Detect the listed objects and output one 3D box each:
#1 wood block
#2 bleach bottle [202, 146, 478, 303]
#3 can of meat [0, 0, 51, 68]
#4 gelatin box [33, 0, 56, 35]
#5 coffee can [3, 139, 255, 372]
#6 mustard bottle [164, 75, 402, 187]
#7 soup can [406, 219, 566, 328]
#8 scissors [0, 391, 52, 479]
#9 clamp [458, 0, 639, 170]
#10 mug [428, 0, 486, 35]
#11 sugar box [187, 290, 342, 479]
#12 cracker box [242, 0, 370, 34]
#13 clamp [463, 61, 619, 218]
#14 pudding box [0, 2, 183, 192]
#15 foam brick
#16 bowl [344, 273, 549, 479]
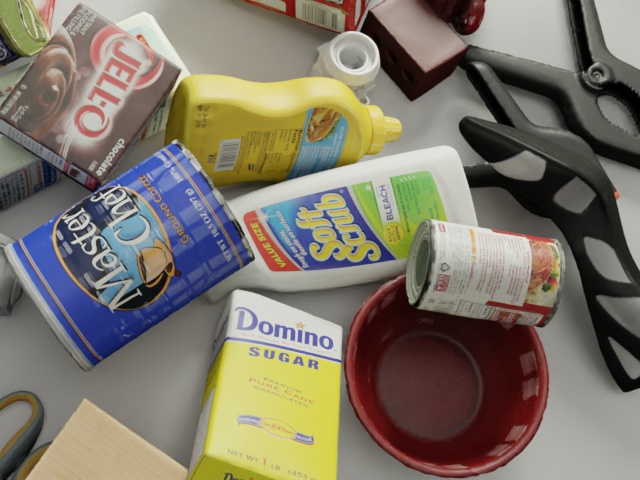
[{"bbox_3d":[-0.103,0.209,0.723,0.206,0.090,0.090,35,68,-2],"label":"wood block"},{"bbox_3d":[-0.006,0.001,0.839,0.250,0.068,0.102,-15,94,-9],"label":"bleach bottle"},{"bbox_3d":[-0.261,-0.150,0.810,0.084,0.102,0.057,-26,106,7],"label":"can of meat"},{"bbox_3d":[-0.265,-0.199,0.882,0.089,0.030,0.073,6,69,-9],"label":"gelatin box"},{"bbox_3d":[-0.131,0.010,0.741,0.140,0.103,0.103,-34,79,-10],"label":"coffee can"},{"bbox_3d":[-0.023,-0.086,0.849,0.191,0.096,0.058,-3,47,-23],"label":"mustard bottle"},{"bbox_3d":[0.121,0.025,0.794,0.102,0.069,0.068,9,69,-8],"label":"soup can"},{"bbox_3d":[-0.238,0.204,0.747,0.096,0.016,0.201,25,68,-1],"label":"scissors"},{"bbox_3d":[0.244,-0.149,0.958,0.210,0.036,0.164,42,70,6],"label":"clamp"},{"bbox_3d":[0.123,-0.236,0.942,0.093,0.082,0.117,-8,72,-14],"label":"mug"},{"bbox_3d":[-0.034,0.113,0.752,0.093,0.048,0.176,21,35,-12],"label":"sugar box"},{"bbox_3d":[-0.008,-0.300,0.933,0.164,0.072,0.213,20,67,8],"label":"cracker box"},{"bbox_3d":[0.169,-0.062,0.912,0.171,0.039,0.120,34,84,1],"label":"clamp"},{"bbox_3d":[-0.168,-0.103,0.778,0.090,0.039,0.113,33,71,-6],"label":"pudding box"},{"bbox_3d":[0.080,-0.170,0.926,0.051,0.053,0.078,-36,79,-21],"label":"foam brick"},{"bbox_3d":[0.092,0.106,0.825,0.162,0.055,0.162,4,69,-10],"label":"bowl"}]
